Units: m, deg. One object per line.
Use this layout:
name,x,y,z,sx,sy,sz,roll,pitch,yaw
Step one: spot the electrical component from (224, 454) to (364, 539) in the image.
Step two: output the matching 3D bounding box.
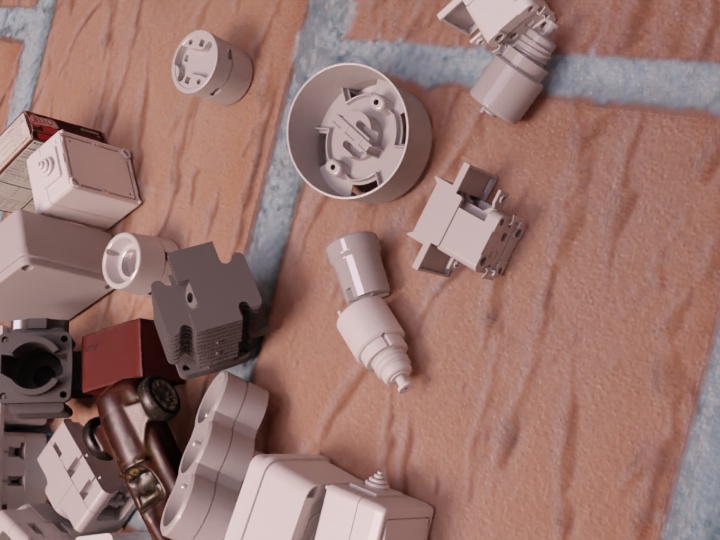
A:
electrical component,-0.052,0.192,0.776,0.057,0.078,0.113,22,95,36

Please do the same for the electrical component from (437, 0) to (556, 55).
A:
electrical component,0.101,-0.188,0.754,0.081,0.042,0.063,-39,63,26

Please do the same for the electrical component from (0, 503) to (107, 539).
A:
electrical component,-0.291,0.285,0.936,0.062,0.089,0.150,27,98,38

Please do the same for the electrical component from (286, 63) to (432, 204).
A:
electrical component,0.001,-0.099,0.799,0.099,0.064,0.099,-8,77,37

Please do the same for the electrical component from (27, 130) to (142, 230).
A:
electrical component,-0.259,-0.080,0.977,0.061,0.096,0.061,-32,63,29

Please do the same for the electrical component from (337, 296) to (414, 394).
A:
electrical component,0.015,0.055,0.774,0.040,0.040,0.078,-46,58,22

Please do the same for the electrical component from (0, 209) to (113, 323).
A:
electrical component,-0.296,0.002,0.984,0.109,0.109,0.056,-31,61,30

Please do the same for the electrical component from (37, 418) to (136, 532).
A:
electrical component,-0.237,0.182,0.939,0.055,0.050,0.089,-53,55,17

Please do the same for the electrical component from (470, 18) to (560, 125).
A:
electrical component,0.109,-0.136,0.738,0.040,0.040,0.078,46,110,34

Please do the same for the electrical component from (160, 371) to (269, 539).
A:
electrical component,-0.094,0.151,0.820,0.052,0.074,0.138,-42,26,49

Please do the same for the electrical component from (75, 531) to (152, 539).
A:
electrical component,-0.207,0.266,0.896,0.050,0.056,0.089,-16,72,35

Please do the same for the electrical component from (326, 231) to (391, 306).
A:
electrical component,0.000,0.000,0.798,0.040,0.040,0.046,-28,70,31

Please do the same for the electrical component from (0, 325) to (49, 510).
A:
electrical component,-0.349,0.155,1.025,0.105,0.060,0.186,-12,74,36

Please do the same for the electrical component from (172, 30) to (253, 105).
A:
electrical component,-0.126,-0.172,0.923,0.055,0.047,0.055,-8,76,37

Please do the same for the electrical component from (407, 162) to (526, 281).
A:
electrical component,0.076,-0.028,0.742,0.064,0.042,0.081,34,103,35

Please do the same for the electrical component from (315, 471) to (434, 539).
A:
electrical component,0.010,0.188,0.739,0.061,0.062,0.096,14,90,39

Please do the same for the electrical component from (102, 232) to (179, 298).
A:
electrical component,-0.192,-0.005,0.942,0.055,0.047,0.055,-8,76,37
